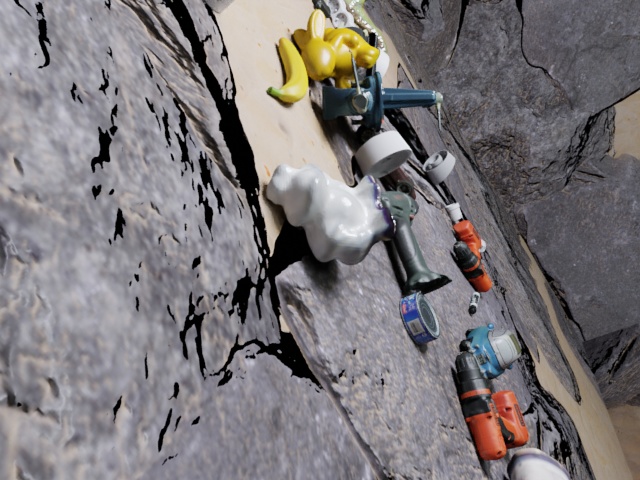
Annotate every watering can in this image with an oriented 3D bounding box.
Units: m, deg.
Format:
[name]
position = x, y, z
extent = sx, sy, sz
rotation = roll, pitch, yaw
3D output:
[watering can]
position = 0.359, 0.441, 0.832
extent = 0.342, 0.103, 0.229
rotation = 58, 24, -24

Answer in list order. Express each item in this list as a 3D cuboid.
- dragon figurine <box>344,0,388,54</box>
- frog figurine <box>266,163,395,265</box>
[dragon figurine]
position = 0.064, -0.729, 1.541
extent = 0.244, 0.120, 0.415
rotation = -9, 70, -47
[frog figurine]
position = 0.002, -0.035, 0.689
extent = 0.159, 0.120, 0.140
rotation = 5, 62, -20
